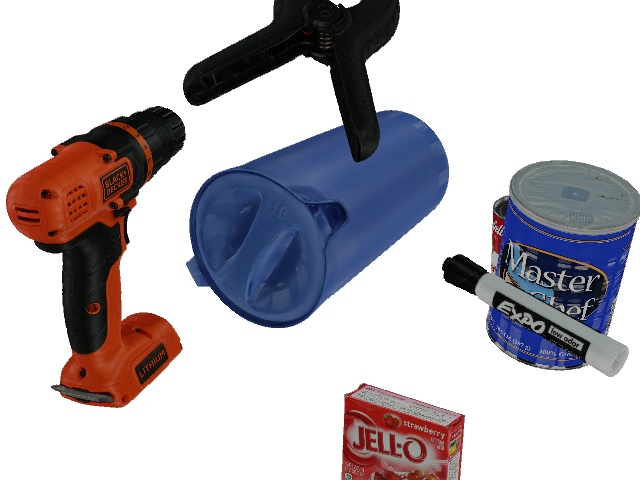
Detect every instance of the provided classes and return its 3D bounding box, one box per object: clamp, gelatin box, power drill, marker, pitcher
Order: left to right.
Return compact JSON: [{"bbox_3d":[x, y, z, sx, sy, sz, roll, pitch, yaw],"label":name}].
[{"bbox_3d":[-0.145,0.009,0.765,0.057,0.188,0.184,6,26,24],"label":"power drill"},{"bbox_3d":[0.003,-0.029,0.922,0.149,0.145,0.242,26,33,24],"label":"pitcher"},{"bbox_3d":[0.009,-0.120,0.654,0.120,0.171,0.039,31,-29,8],"label":"clamp"},{"bbox_3d":[0.058,0.152,0.777,0.089,0.073,0.030,13,21,32],"label":"gelatin box"},{"bbox_3d":[0.117,0.039,0.601,0.121,0.020,0.020,32,20,37],"label":"marker"}]

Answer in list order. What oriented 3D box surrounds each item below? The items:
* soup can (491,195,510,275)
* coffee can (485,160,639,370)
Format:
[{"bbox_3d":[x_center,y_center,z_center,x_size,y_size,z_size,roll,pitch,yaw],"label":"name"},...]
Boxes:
[{"bbox_3d":[0.234,0.006,1.246,0.068,0.102,0.068,-2,30,1],"label":"soup can"},{"bbox_3d":[0.196,0.020,0.872,0.103,0.140,0.103,2,34,-2],"label":"coffee can"}]
